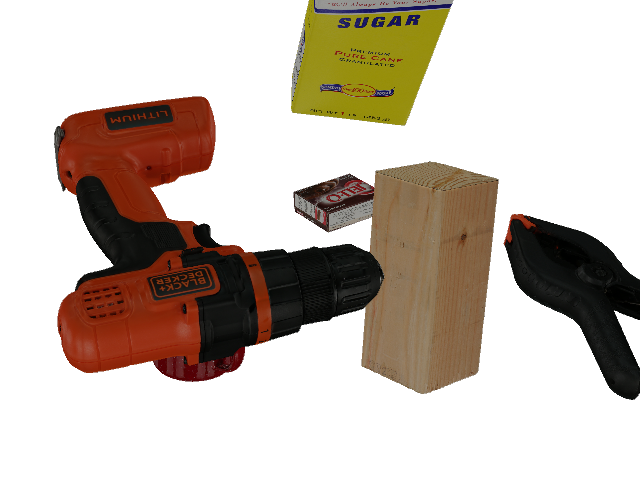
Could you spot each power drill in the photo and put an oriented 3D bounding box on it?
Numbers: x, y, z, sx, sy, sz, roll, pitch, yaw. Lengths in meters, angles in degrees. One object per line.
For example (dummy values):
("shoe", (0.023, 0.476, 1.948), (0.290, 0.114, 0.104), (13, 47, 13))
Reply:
("power drill", (-0.075, -0.011, 0.637), (0.184, 0.057, 0.188), (-10, 44, -18))

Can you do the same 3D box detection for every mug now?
("mug", (-0.114, 0.087, 1.027), (0.117, 0.081, 0.093), (25, 33, 37))

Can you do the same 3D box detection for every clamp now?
("clamp", (0.202, 0.036, 0.746), (0.120, 0.039, 0.172), (-8, 43, -31))

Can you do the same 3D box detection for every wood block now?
("wood block", (0.108, 0.035, 1.067), (0.090, 0.206, 0.090), (-12, 23, -42))

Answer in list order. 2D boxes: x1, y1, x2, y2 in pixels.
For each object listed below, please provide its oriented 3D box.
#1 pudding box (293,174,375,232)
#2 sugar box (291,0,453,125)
("pudding box", (0.029, -0.058, 1.623), (0.113, 0.039, 0.090), (-22, 34, -30))
("sugar box", (0.036, -0.153, 0.754), (0.093, 0.048, 0.176), (5, -29, -7))
